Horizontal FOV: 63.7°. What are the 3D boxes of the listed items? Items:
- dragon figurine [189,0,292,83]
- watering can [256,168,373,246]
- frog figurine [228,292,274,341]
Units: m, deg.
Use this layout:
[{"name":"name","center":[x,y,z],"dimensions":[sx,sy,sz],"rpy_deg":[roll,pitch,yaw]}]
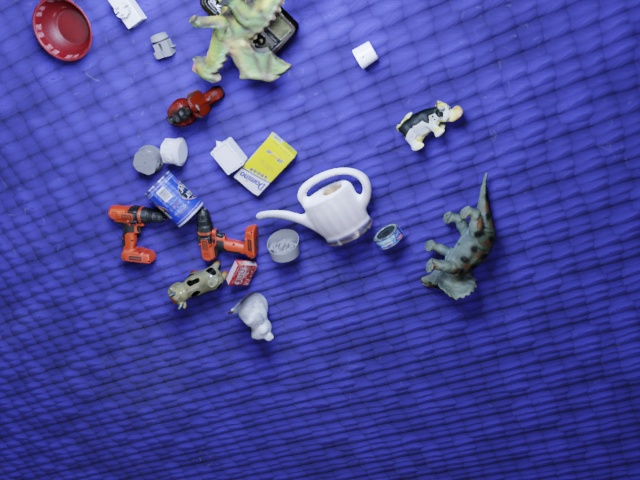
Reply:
[{"name":"dragon figurine","center":[-0.152,-0.499,1.245],"dimensions":[0.408,0.125,0.238],"rpy_deg":[-16,-46,17]},{"name":"watering can","center":[0.005,-0.075,1.499],"dimensions":[0.345,0.221,0.106],"rpy_deg":[-26,22,18]},{"name":"frog figurine","center":[-0.200,0.253,1.669],"dimensions":[0.160,0.123,0.136],"rpy_deg":[43,-3,6]}]
